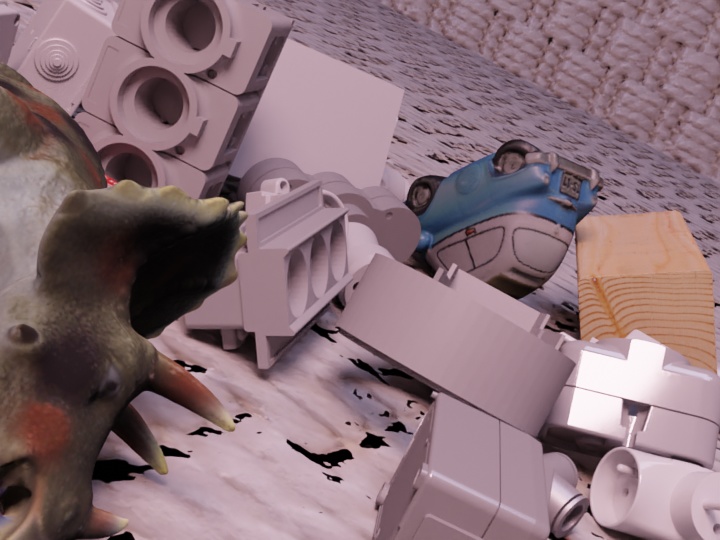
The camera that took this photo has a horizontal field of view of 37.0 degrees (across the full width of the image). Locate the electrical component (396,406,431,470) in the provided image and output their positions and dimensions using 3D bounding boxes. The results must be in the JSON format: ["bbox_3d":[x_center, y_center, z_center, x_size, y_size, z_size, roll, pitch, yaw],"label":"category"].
[{"bbox_3d":[0.050,0.092,0.507,0.055,0.045,0.045,28,18,9],"label":"electrical component"}]

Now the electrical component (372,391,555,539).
[{"bbox_3d":[0.042,0.103,0.434,0.061,0.061,0.096,26,17,-1],"label":"electrical component"}]

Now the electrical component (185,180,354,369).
[{"bbox_3d":[-0.050,-0.002,0.594,0.063,0.078,0.121,-1,12,14],"label":"electrical component"}]

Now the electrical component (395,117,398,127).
[{"bbox_3d":[0.004,-0.120,0.999,0.042,0.063,0.081,24,59,-2],"label":"electrical component"}]

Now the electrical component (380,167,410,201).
[{"bbox_3d":[0.024,-0.066,0.927,0.062,0.043,0.043,11,23,-40],"label":"electrical component"}]

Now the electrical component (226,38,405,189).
[{"bbox_3d":[-0.068,-0.112,0.794,0.186,0.105,0.060,17,-3,-37],"label":"electrical component"}]

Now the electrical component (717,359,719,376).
[{"bbox_3d":[0.266,0.091,0.814,0.081,0.043,0.043,38,21,33],"label":"electrical component"}]

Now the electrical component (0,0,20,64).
[{"bbox_3d":[-0.267,-0.136,0.666,0.057,0.078,0.113,23,17,1],"label":"electrical component"}]

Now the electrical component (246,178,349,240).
[{"bbox_3d":[-0.041,-0.027,0.684,0.055,0.066,0.048,-3,-7,43],"label":"electrical component"}]

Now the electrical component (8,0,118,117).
[{"bbox_3d":[-0.215,-0.160,0.774,0.048,0.099,0.099,31,13,-28],"label":"electrical component"}]

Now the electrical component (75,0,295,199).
[{"bbox_3d":[-0.116,-0.104,0.661,0.089,0.150,0.061,27,16,4],"label":"electrical component"}]

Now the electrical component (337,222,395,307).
[{"bbox_3d":[0.000,0.000,0.701,0.045,0.045,0.055,16,20,-29],"label":"electrical component"}]

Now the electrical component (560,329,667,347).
[{"bbox_3d":[0.156,0.068,0.687,0.077,0.065,0.047,31,18,17],"label":"electrical component"}]

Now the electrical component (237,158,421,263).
[{"bbox_3d":[-0.013,-0.031,0.760,0.138,0.052,0.073,13,22,-35],"label":"electrical component"}]

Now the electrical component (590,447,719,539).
[{"bbox_3d":[0.174,0.123,0.559,0.077,0.043,0.079,20,-15,-19],"label":"electrical component"}]

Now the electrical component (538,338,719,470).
[{"bbox_3d":[0.156,0.077,0.616,0.095,0.059,0.053,13,-20,10],"label":"electrical component"}]
